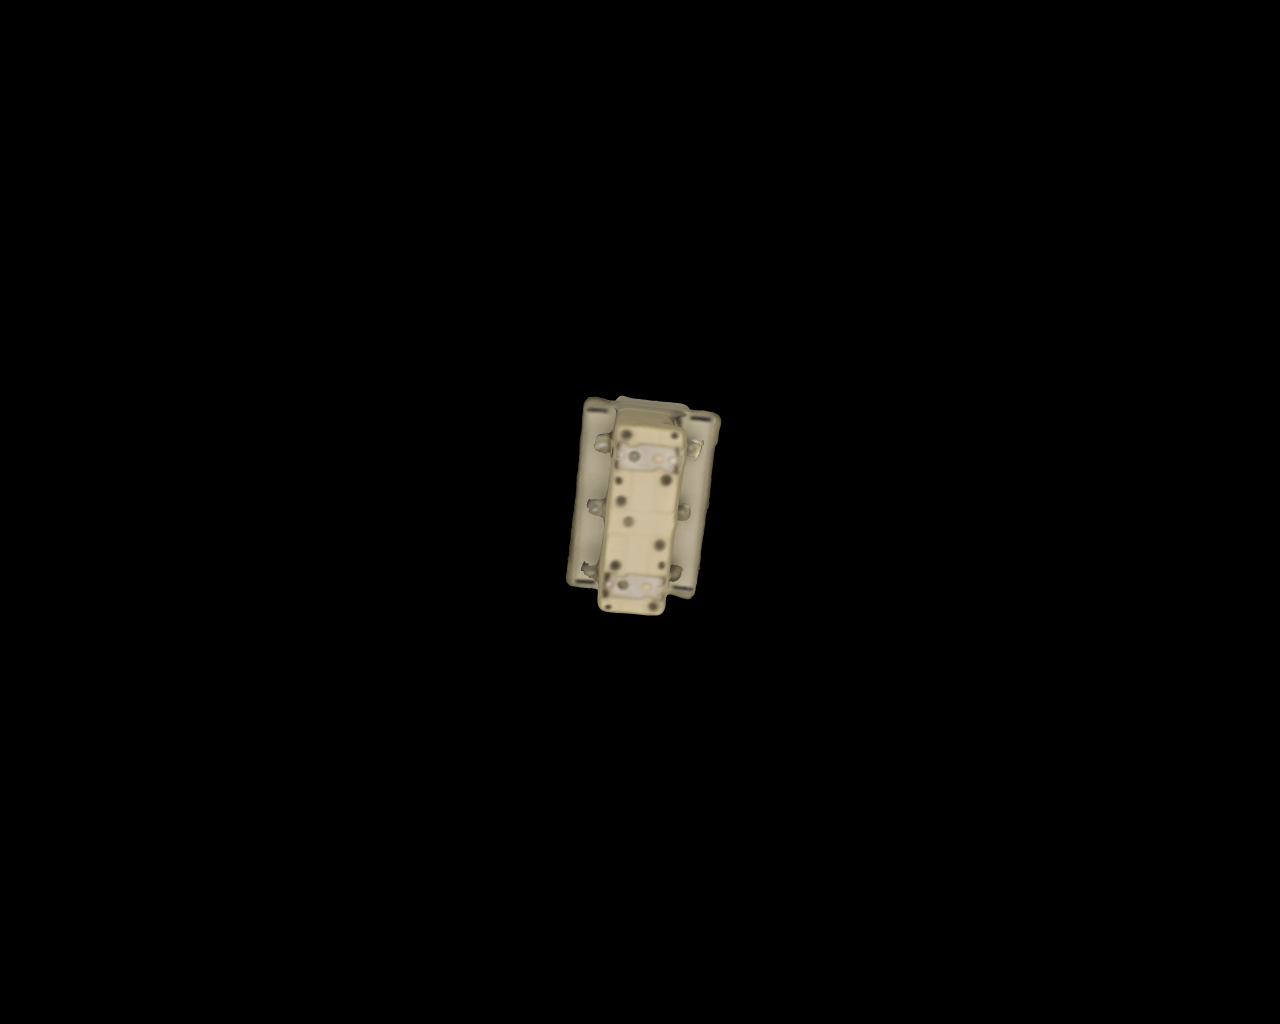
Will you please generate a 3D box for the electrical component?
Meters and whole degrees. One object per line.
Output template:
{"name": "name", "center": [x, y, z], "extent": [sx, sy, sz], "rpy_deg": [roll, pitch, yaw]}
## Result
{"name": "electrical component", "center": [0.001, -0.003, 0.650], "extent": [0.079, 0.121, 0.063], "rpy_deg": [7, 20, -2]}
